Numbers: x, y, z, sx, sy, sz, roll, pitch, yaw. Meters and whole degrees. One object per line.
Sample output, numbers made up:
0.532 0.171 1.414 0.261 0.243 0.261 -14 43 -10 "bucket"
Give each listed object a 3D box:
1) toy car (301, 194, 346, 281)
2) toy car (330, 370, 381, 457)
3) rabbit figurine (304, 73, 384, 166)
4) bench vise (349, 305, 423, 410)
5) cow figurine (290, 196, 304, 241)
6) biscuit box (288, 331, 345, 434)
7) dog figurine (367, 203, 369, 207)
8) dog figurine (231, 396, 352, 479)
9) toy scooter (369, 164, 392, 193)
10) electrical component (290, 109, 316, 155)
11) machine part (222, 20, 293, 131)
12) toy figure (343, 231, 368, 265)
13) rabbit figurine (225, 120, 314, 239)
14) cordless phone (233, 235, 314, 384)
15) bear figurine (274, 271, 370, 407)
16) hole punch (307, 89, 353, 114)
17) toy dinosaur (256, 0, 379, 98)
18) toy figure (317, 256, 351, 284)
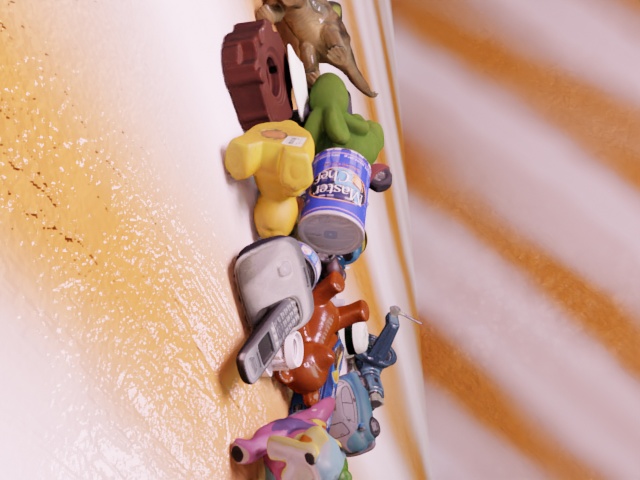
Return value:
-0.002 -0.003 1.017 0.089 0.053 0.202 59 8 -53 "toy car"
0.044 0.331 1.042 0.102 0.109 0.162 32 44 -48 "toy car"
0.021 -0.197 0.930 0.170 0.121 0.159 67 32 -25 "rabbit figurine"
0.131 0.266 1.248 0.224 0.129 0.240 -71 -175 -70 "bench vise"
-0.036 0.015 0.913 0.098 0.068 0.167 59 32 -67 "cow figurine"
-0.003 0.252 0.964 0.203 0.063 0.059 -75 153 -51 "biscuit box"
0.047 -0.130 1.257 0.172 0.121 0.190 49 -16 -6 "dog figurine"
-0.011 0.287 0.739 0.219 0.192 0.108 -7 85 -59 "dog figurine"
0.050 -0.143 1.121 0.075 0.184 0.135 87 -17 -68 "toy scooter"
-0.028 -0.179 1.024 0.115 0.058 0.134 -71 151 -59 "electrical component"
-0.089 -0.250 0.835 0.179 0.056 0.179 -5 90 -75 "machine part"
0.062 0.012 1.238 0.180 0.082 0.089 -62 146 -68 "toy figure"
-0.070 -0.084 0.803 0.162 0.122 0.173 -85 178 -62 "rabbit figurine"
-0.080 0.088 0.717 0.184 0.089 0.146 -57 139 -59 "cordless phone"
0.002 0.167 0.905 0.120 0.132 0.196 49 27 -23 "bear figurine"
0.001 -0.265 1.136 0.115 0.092 0.142 1 86 -48 "hole punch"
0.001 -0.396 1.024 0.470 0.105 0.198 46 37 -44 "toy dinosaur"
0.014 0.068 1.086 0.064 0.058 0.154 60 23 -4 "toy figure"
